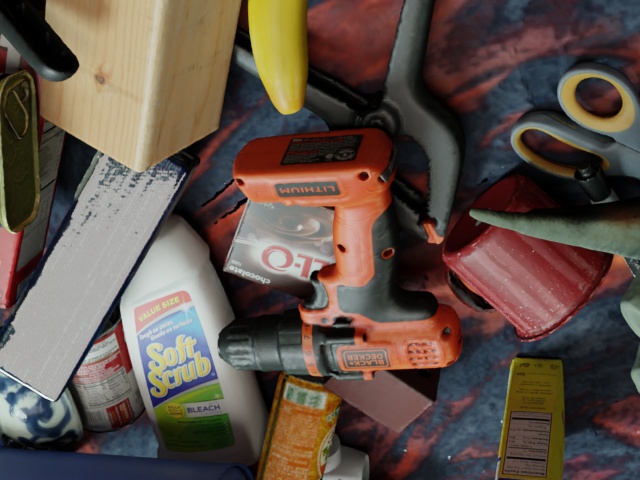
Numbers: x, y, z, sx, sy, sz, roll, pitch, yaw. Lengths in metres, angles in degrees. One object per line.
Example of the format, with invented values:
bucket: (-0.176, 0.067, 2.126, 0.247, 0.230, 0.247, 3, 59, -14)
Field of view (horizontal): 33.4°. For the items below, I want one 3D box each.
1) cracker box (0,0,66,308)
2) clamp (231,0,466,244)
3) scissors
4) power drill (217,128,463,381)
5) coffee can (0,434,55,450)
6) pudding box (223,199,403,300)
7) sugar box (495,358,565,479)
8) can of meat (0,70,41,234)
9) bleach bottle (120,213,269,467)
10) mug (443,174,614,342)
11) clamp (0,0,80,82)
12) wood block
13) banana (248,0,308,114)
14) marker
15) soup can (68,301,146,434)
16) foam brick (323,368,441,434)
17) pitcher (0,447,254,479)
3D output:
cracker box: (-0.269, -0.074, 0.753, 0.164, 0.072, 0.214, 17, 111, 1)
clamp: (0.046, -0.092, 0.715, 0.165, 0.036, 0.210, -24, 112, 28)
scissors: (0.229, -0.060, 0.704, 0.202, 0.016, 0.096, 14, 131, 4)
power drill: (-0.002, 0.017, 0.745, 0.184, 0.057, 0.187, -5, 125, 15)
coffee can: (-0.310, 0.197, 0.966, 0.103, 0.102, 0.140, -30, 113, 29)
pudding box: (-0.005, 0.001, 0.792, 0.113, 0.039, 0.090, 22, 127, -2)
sugar box: (0.157, 0.178, 0.793, 0.048, 0.176, 0.093, -1, 124, 14)
can of meat: (-0.231, -0.060, 0.685, 0.084, 0.057, 0.102, 5, 110, 7)
bleach bottle: (-0.117, 0.073, 0.858, 0.103, 0.068, 0.251, -7, 120, 17)
mug: (0.133, 0.014, 0.742, 0.081, 0.093, 0.117, 41, 141, -10)
clamp: (-0.199, -0.175, 0.636, 0.172, 0.039, 0.120, 26, 114, 30)
wood block: (-0.106, -0.160, 0.656, 0.091, 0.090, 0.206, 30, 129, 18)
banana: (-0.008, -0.176, 0.647, 0.070, 0.037, 0.198, 33, 114, 19)
marker: (0.206, -0.010, 0.734, 0.020, 0.020, 0.121, -22, 127, 26)
soup can: (-0.186, 0.103, 0.891, 0.068, 0.068, 0.102, 0, 125, 13)
foam brick: (0.050, 0.105, 0.844, 0.078, 0.053, 0.051, 33, 126, -11)
pitcher: (-0.174, 0.233, 0.852, 0.243, 0.144, 0.149, 3, 126, 19)
